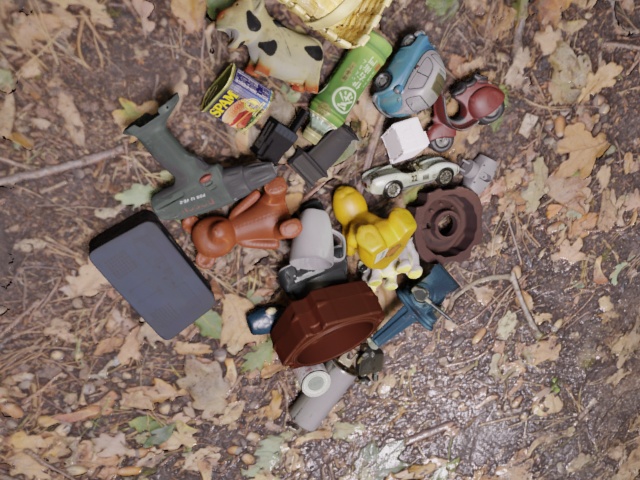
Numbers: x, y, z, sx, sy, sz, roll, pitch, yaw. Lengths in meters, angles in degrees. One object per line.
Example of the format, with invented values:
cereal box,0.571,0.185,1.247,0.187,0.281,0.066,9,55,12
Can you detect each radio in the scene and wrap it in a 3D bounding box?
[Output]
radio,-0.305,0.064,0.998,0.131,0.073,0.229,-35,120,-4

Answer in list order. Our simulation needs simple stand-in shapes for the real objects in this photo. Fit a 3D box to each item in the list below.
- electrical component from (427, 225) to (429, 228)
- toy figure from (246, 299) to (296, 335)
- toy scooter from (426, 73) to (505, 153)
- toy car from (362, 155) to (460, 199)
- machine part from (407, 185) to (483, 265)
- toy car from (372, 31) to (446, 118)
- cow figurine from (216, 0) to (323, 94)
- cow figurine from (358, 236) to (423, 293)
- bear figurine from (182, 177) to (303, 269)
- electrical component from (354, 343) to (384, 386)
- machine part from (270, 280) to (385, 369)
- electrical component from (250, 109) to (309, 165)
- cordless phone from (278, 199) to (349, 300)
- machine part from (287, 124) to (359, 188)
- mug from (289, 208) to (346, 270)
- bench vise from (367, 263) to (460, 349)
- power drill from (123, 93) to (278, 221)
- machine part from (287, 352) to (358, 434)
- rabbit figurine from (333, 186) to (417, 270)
electrical component,0.234,0.009,1.192,0.063,0.021,0.093,-35,119,-3
toy figure,-0.075,0.155,1.124,0.154,0.064,0.058,-15,79,-19
toy scooter,0.274,-0.269,1.064,0.184,0.075,0.135,-33,118,2
toy car,0.184,-0.132,1.086,0.202,0.074,0.056,-15,116,-13
machine part,0.264,-0.033,1.147,0.179,0.056,0.179,-3,100,-18
toy car,0.177,-0.292,0.988,0.161,0.103,0.109,-58,149,5
cow figurine,-0.081,-0.333,0.901,0.195,0.086,0.127,13,94,-31
cow figurine,0.134,0.054,1.133,0.068,0.098,0.167,22,141,-36
bear figurine,-0.148,-0.028,0.989,0.196,0.132,0.120,-16,85,-17
electrical component,0.113,0.292,1.253,0.078,0.045,0.102,3,110,-19
machine part,0.016,0.175,1.085,0.201,0.087,0.201,-7,145,-33
electrical component,-0.072,-0.193,0.971,0.047,0.075,0.119,29,104,-28
cordless phone,-0.027,0.020,1.085,0.147,0.089,0.184,-21,106,-10
machine part,0.008,-0.169,1.031,0.139,0.039,0.084,-41,113,2
mug,-0.002,-0.003,1.020,0.109,0.081,0.107,5,72,-13
bench vise,0.193,0.156,1.151,0.240,0.223,0.129,-42,84,11
power drill,-0.215,-0.144,0.919,0.232,0.086,0.207,-26,121,14
machine part,0.008,0.346,1.218,0.079,0.079,0.243,30,100,-27
rabbit figurine,0.091,-0.033,1.063,0.122,0.173,0.162,-37,161,-13
